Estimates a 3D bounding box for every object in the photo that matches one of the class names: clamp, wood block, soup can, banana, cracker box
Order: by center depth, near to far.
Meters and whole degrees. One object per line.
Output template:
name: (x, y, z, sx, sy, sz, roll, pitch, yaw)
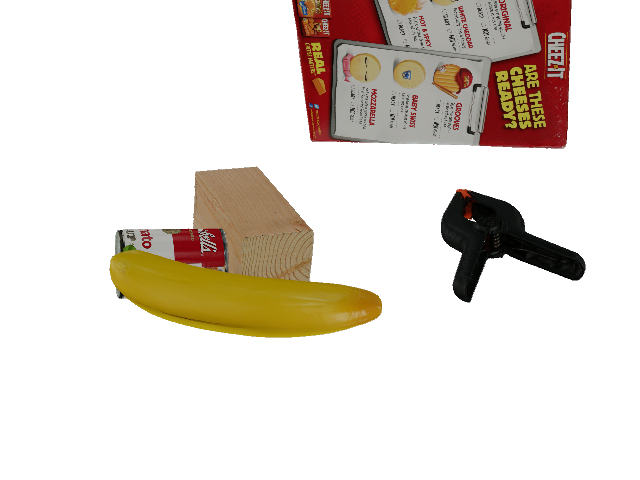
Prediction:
banana: (-0.062, 0.031, 0.677, 0.198, 0.037, 0.069, 13, 33, 23)
cracker box: (0.091, -0.161, 0.856, 0.214, 0.164, 0.072, 2, 38, 14)
clamp: (0.171, 0.000, 0.997, 0.120, 0.039, 0.171, -1, 32, -4)
soup can: (-0.145, 0.022, 1.032, 0.102, 0.068, 0.069, -1, 0, -16)
wood block: (-0.089, -0.012, 1.349, 0.090, 0.090, 0.206, -6, 28, -22)
